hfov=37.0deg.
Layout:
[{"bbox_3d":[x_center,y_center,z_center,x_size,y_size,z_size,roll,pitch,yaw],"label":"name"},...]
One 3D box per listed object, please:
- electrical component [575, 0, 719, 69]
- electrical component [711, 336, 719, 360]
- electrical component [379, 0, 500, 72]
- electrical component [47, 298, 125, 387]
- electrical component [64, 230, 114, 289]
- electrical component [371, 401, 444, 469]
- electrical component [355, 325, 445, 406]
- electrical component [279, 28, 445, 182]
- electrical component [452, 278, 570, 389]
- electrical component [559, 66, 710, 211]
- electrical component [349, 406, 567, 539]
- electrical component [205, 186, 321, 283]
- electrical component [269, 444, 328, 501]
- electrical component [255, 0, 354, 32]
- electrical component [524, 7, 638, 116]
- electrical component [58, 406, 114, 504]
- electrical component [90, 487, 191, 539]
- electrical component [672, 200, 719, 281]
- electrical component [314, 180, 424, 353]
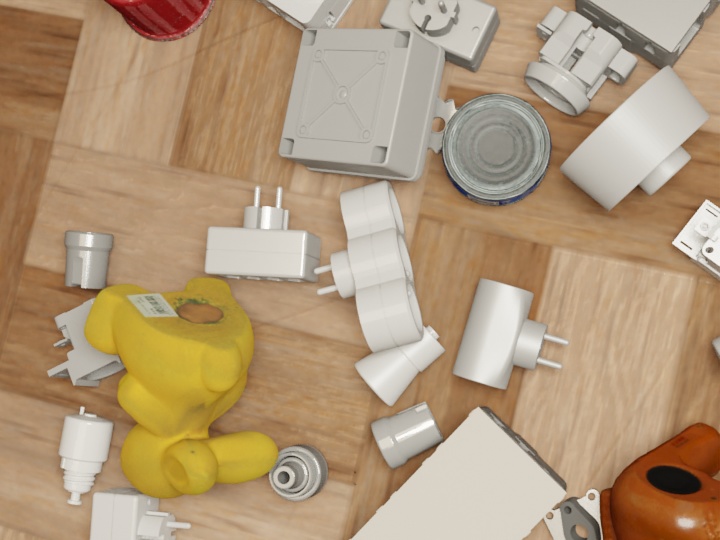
[{"bbox_3d":[0.242,-0.240,0.814,0.089,0.062,0.150,37,93,13],"label":"electrical component"},{"bbox_3d":[0.288,0.063,0.780,0.047,0.055,0.055,-29,79,12],"label":"electrical component"},{"bbox_3d":[0.060,-0.201,0.844,0.083,0.076,0.047,26,91,14],"label":"electrical component"},{"bbox_3d":[-0.221,0.059,0.900,0.081,0.042,0.063,-26,78,9],"label":"electrical component"},{"bbox_3d":[-0.231,-0.009,0.910,0.040,0.040,0.046,6,92,13],"label":"electrical component"},{"bbox_3d":[0.037,0.127,0.837,0.046,0.040,0.040,-26,80,3],"label":"electrical component"},{"bbox_3d":[0.034,0.069,0.843,0.065,0.044,0.044,-42,78,1],"label":"electrical component"},{"bbox_3d":[0.001,-0.130,0.844,0.109,0.056,0.108,10,87,35],"label":"electrical component"},{"bbox_3d":[0.119,0.054,0.823,0.079,0.044,0.077,16,88,14],"label":"electrical component"},{"bbox_3d":[0.206,-0.089,0.788,0.108,0.108,0.060,-43,83,5],"label":"electrical component"},{"bbox_3d":[0.073,0.186,0.811,0.089,0.062,0.150,44,95,12],"label":"electrical component"},{"bbox_3d":[-0.077,-0.031,0.873,0.083,0.047,0.075,3,85,13],"label":"electrical component"},{"bbox_3d":[-0.051,0.159,0.842,0.043,0.062,0.043,-1,85,12],"label":"electrical component"},{"bbox_3d":[-0.026,-0.297,0.880,0.105,0.060,0.186,36,93,13],"label":"electrical component"},{"bbox_3d":[0.163,-0.156,0.827,0.078,0.058,0.057,37,90,13],"label":"electrical component"},{"bbox_3d":[-0.230,0.154,0.893,0.040,0.040,0.078,9,87,13],"label":"electrical component"},{"bbox_3d":[-0.174,0.214,0.871,0.077,0.047,0.065,2,85,13],"label":"electrical component"},{"bbox_3d":[0.275,-0.013,0.785,0.081,0.064,0.042,37,95,13],"label":"electrical component"},{"bbox_3d":[0.000,0.000,0.834,0.074,0.052,0.138,-15,60,10],"label":"electrical component"}]
